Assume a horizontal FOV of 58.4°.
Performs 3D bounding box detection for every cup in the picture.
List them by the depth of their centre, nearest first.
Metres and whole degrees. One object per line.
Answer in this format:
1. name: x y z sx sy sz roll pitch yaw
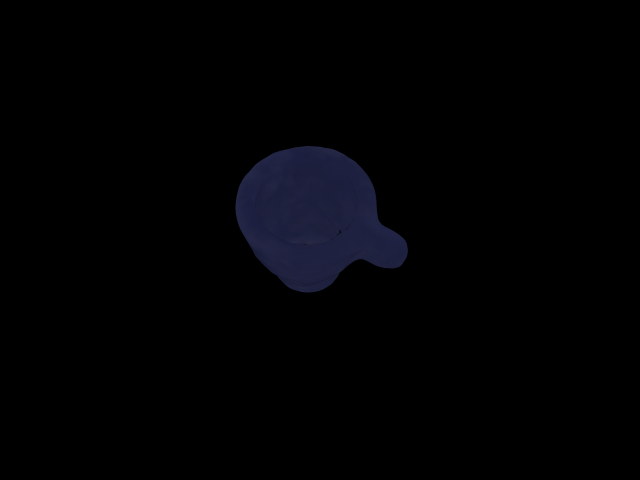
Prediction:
1. cup: 0.004 0.001 0.400 0.117 0.095 0.092 25 63 14
